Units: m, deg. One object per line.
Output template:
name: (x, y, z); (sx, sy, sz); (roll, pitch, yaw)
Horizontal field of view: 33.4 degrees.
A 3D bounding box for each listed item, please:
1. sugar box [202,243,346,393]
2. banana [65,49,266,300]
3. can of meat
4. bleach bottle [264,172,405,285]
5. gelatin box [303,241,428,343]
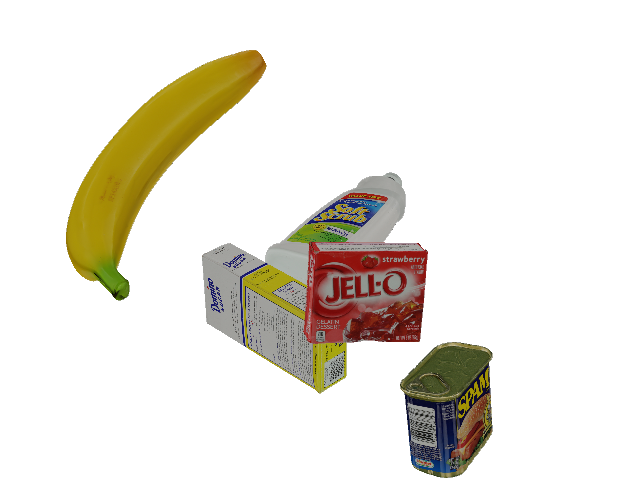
sugar box: (-0.049, 0.077, 1.106); (0.048, 0.093, 0.176); (-26, 40, -36)
banana: (-0.098, -0.044, 0.629); (0.070, 0.197, 0.037); (13, -35, 18)
can of meat: (0.117, 0.153, 0.965); (0.058, 0.084, 0.101); (7, 24, 31)
bleach bottle: (0.033, -0.018, 1.336); (0.103, 0.068, 0.250); (13, 36, 23)
gelatin box: (0.034, 0.039, 0.809); (0.089, 0.073, 0.030); (1, 15, -11)
